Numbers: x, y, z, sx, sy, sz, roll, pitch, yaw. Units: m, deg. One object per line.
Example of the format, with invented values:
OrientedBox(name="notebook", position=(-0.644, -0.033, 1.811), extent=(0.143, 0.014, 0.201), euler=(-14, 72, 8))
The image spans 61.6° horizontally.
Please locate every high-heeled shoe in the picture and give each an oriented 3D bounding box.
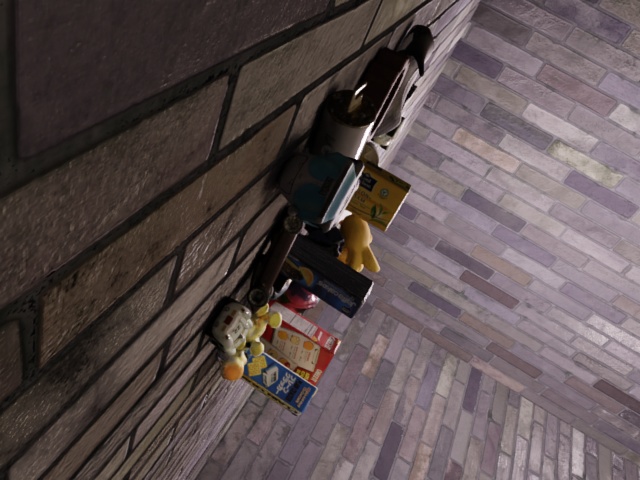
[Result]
OrientedBox(name="high-heeled shoe", position=(0.146, -0.326, 1.118), extent=(0.248, 0.086, 0.145), euler=(-41, -140, 44))

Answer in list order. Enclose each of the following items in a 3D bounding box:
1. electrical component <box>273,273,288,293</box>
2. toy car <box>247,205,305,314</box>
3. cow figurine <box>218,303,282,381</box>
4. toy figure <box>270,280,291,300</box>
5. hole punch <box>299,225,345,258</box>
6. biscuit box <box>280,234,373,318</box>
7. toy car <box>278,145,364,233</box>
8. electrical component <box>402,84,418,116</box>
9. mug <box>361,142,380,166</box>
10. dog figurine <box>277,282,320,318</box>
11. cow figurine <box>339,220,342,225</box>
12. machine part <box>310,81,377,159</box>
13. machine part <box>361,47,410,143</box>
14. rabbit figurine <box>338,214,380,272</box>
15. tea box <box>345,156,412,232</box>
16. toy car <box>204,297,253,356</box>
OrientedBox(name="electrical component", position=(-0.063, 0.047, 1.076), extent=(0.119, 0.075, 0.047), euler=(-52, 172, -38))
OrientedBox(name="toy car", position=(-0.080, 0.032, 0.933), extent=(0.202, 0.053, 0.089), euler=(-63, -176, 4))
OrientedBox(name="cow figurine", position=(-0.153, 0.195, 1.075), extent=(0.167, 0.068, 0.098), euler=(-57, -155, -9))
OrientedBox(name="toy figure", position=(-0.075, 0.072, 1.137), extent=(0.154, 0.064, 0.057), euler=(-46, 148, -53))
OrientedBox(name="hole punch", position=(-0.002, -0.004, 1.173), extent=(0.142, 0.116, 0.092), euler=(113, 2, -62))
OrientedBox(name="biscuit box", position=(-0.002, 0.062, 1.014), extent=(0.063, 0.203, 0.059), euler=(-52, 173, -47))
OrientedBox(name="toy car", position=(-0.004, -0.077, 0.748), extent=(0.109, 0.103, 0.161), euler=(-60, 178, 3))
OrientedBox(name="electrical component", position=(0.182, -0.325, 1.356), extent=(0.115, 0.058, 0.134), euler=(-51, 171, -45))
OrientedBox(name="mug", position=(0.104, -0.178, 1.232), extent=(0.107, 0.081, 0.109), euler=(-62, 136, -66))
OrientedBox(name="dog figurine", position=(-0.063, 0.115, 1.333), extent=(0.219, 0.191, 0.108), euler=(-30, 167, 23))
OrientedBox(name="cow figurine", position=(0.093, -0.117, 1.588), extent=(0.127, 0.085, 0.195), euler=(-55, 175, 18))
OrientedBox(name="machine part", position=(0.026, -0.142, 0.820), extent=(0.079, 0.079, 0.243), euler=(-56, 175, -33))
OrientedBox(name="machine part", position=(0.100, -0.260, 0.970), extent=(0.179, 0.056, 0.179), euler=(-60, 175, -8))
OrientedBox(name="rabbit figurine", position=(0.069, 0.007, 1.229), extent=(0.122, 0.162, 0.173), euler=(-11, 160, -12))
OrientedBox(name="tea box", position=(0.084, -0.104, 1.071), extent=(0.098, 0.170, 0.068), euler=(-63, 173, 25))
OrientedBox(name="toy car", position=(-0.152, 0.153, 0.924), extent=(0.073, 0.056, 0.201), euler=(-58, 174, -19))
